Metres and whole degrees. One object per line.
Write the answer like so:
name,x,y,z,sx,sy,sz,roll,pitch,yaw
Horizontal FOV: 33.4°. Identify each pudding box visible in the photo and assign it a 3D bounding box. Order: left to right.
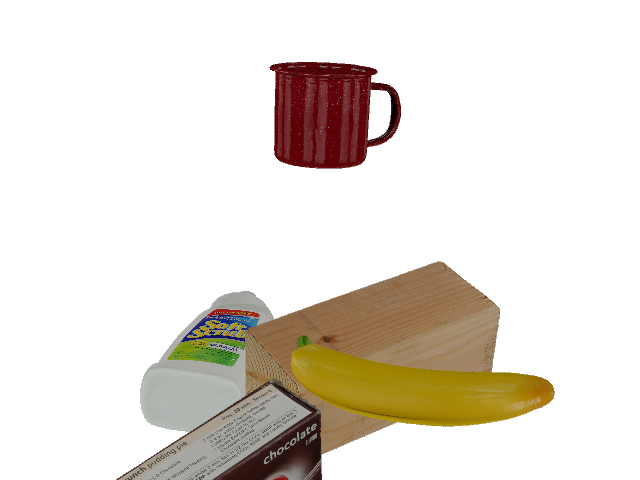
pudding box,-0.050,0.130,0.496,0.039,0.090,0.113,30,47,34

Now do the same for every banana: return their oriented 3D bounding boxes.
banana,0.055,0.095,0.726,0.198,0.037,0.069,10,35,27

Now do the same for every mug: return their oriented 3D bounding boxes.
mug,0.013,-0.109,0.928,0.117,0.081,0.093,-1,16,-13

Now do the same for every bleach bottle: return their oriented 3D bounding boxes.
bleach bottle,-0.108,0.112,1.122,0.102,0.068,0.250,7,20,4

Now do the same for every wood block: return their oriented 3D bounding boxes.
wood block,0.045,0.102,0.934,0.205,0.090,0.091,-17,37,-27
